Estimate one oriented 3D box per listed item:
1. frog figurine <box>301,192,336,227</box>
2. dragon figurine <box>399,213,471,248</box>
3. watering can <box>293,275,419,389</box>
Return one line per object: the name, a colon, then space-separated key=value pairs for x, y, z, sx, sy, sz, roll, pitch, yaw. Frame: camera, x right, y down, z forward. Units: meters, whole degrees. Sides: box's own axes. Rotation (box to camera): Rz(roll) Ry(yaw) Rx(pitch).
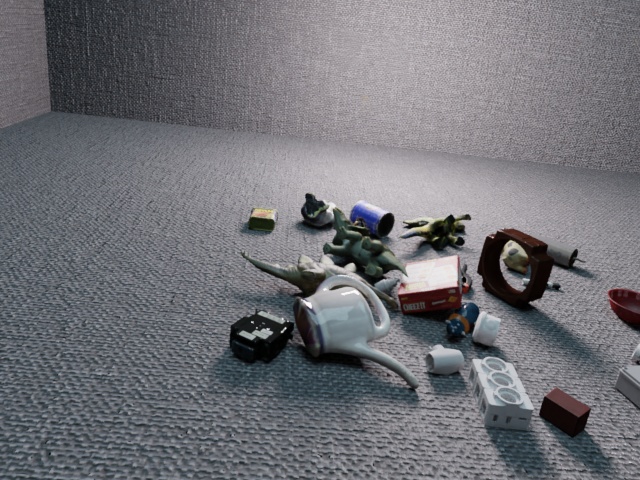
frog figurine: x=0.006 y=-0.099 z=1.970 sx=0.138 sy=0.124 sz=0.157 roll=9 pitch=-16 yaw=28
dragon figurine: x=0.413 y=-0.045 z=1.966 sx=0.411 sy=0.121 sz=0.243 roll=-3 pitch=7 yaw=-26
watering can: x=0.068 y=0.214 z=1.192 sx=0.225 sy=0.101 sz=0.355 roll=-11 pitch=44 yaw=-19
